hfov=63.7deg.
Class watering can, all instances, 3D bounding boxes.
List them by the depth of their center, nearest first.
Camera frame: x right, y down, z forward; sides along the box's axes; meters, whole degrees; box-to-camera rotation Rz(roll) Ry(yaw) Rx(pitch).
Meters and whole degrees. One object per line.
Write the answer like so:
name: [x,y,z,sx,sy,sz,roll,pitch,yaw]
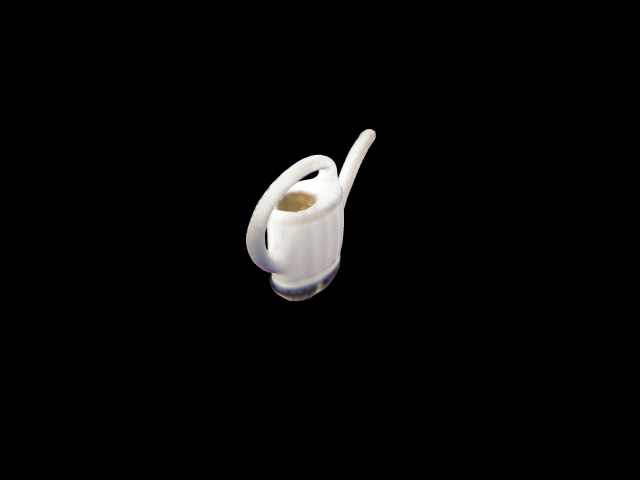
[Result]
watering can: [0.003,-0.043,0.850,0.104,0.219,0.353,20,38,28]
